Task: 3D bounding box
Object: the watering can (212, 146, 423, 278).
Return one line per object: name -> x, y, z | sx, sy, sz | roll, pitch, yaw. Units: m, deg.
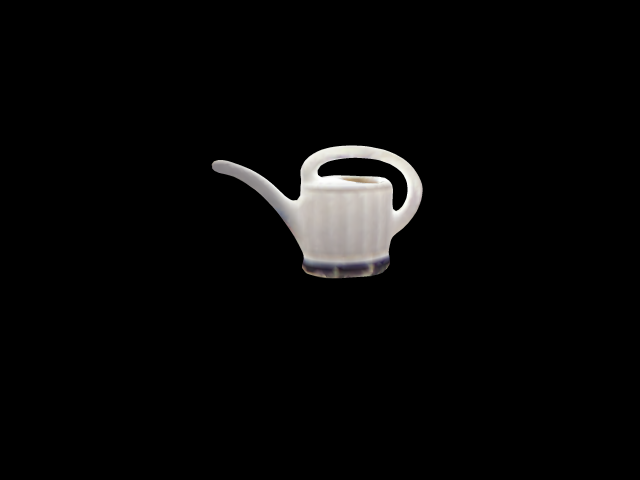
watering can -> 0.003, -0.043, 0.850 | 0.348, 0.222, 0.105 | -3, 12, -11
